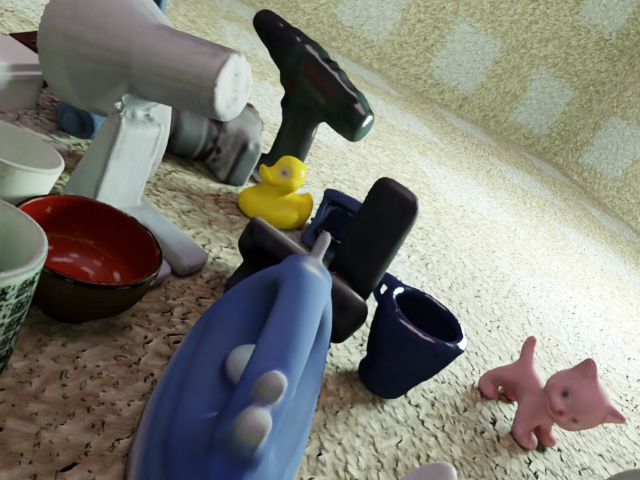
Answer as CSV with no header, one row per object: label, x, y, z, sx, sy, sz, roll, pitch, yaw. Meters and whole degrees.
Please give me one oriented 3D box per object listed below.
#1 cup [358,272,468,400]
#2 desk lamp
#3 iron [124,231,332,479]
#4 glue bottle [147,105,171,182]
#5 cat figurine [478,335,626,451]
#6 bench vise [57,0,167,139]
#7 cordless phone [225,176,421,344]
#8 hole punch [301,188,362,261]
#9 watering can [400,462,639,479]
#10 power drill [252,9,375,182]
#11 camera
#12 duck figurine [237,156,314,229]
cup,0.071,0.096,0.554,0.092,0.095,0.117,7,33,-43
desk lamp,-0.161,-0.103,0.520,0.203,0.213,0.118,37,25,14
iron,-0.040,0.094,0.370,0.119,0.141,0.258,28,24,-6
glue bottle,-0.185,-0.139,0.612,0.037,0.173,0.078,39,25,18
cat figurine,0.250,0.160,0.611,0.067,0.117,0.127,12,30,-36
bench vise,-0.232,-0.242,0.699,0.122,0.219,0.207,22,25,-20
cordless phone,0.005,0.002,0.547,0.147,0.185,0.094,37,24,12
hole punch,0.041,-0.021,0.750,0.108,0.091,0.101,33,24,4
watering can,0.112,0.190,0.297,0.173,0.194,0.101,26,24,-11
power drill,-0.044,-0.185,0.822,0.229,0.208,0.076,37,24,12
camera,-0.157,-0.156,0.768,0.137,0.100,0.142,9,32,-40
duck figurine,-0.046,-0.067,0.743,0.105,0.086,0.077,11,31,-38
